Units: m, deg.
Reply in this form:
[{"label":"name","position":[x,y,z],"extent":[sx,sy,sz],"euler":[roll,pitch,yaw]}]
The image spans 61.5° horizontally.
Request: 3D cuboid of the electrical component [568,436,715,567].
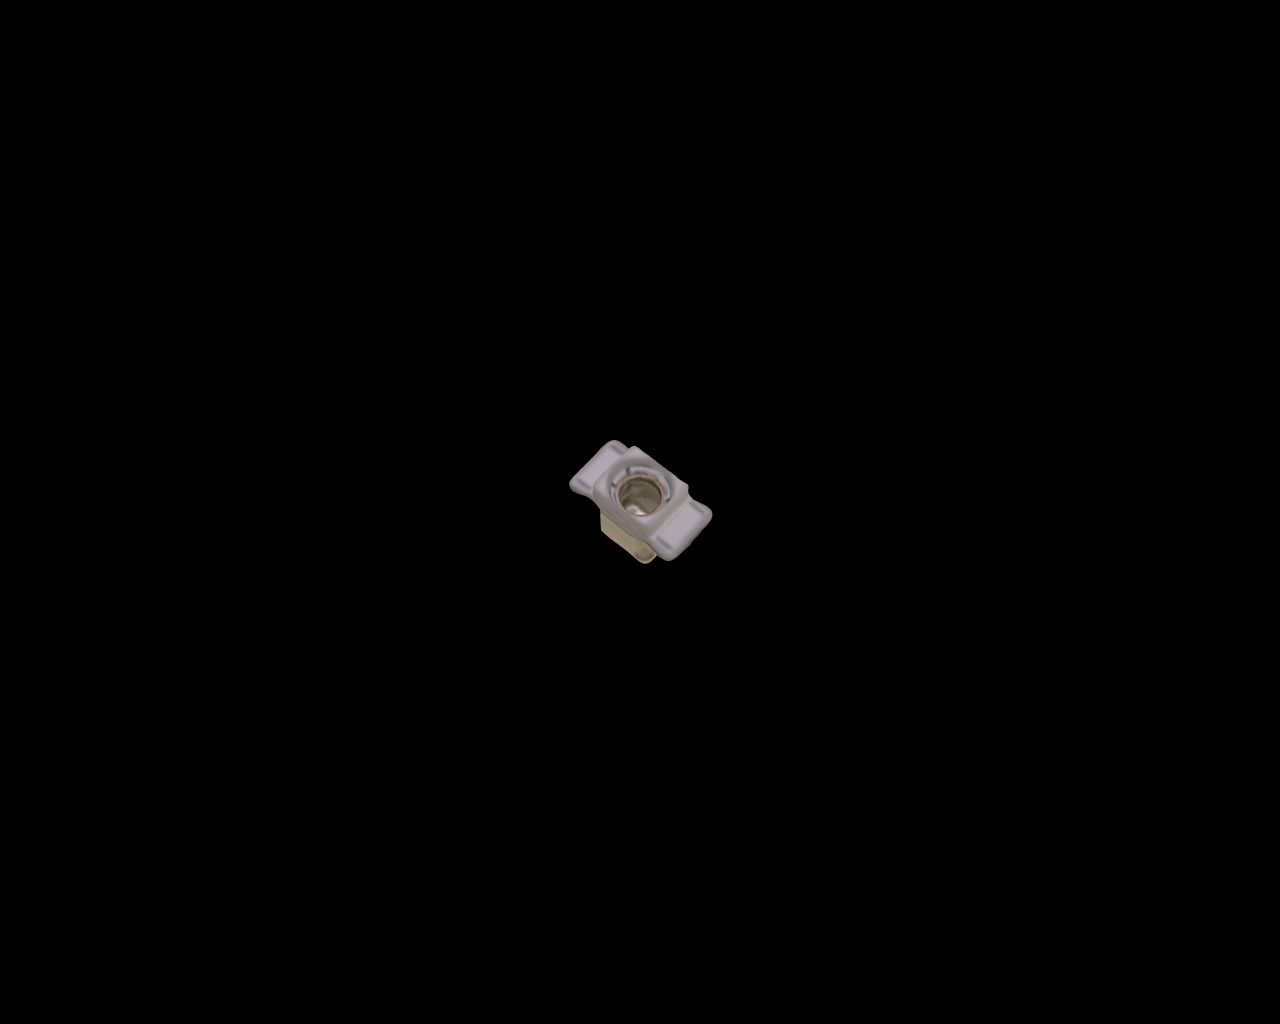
[{"label":"electrical component","position":[0.001,-0.003,0.650],"extent":[0.081,0.042,0.063],"euler":[38,-21,18]}]
